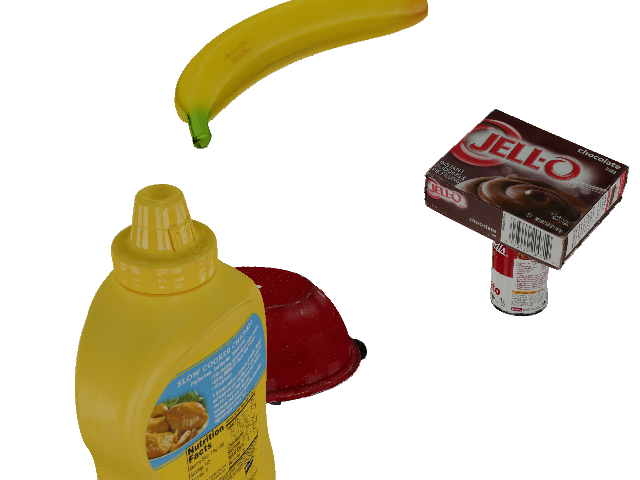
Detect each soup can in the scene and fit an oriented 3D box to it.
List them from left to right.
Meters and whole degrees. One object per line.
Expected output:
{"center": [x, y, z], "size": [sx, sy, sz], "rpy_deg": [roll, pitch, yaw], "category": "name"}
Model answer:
{"center": [0.229, 0.026, 1.217], "size": [0.068, 0.102, 0.068], "rpy_deg": [-2, 30, 1], "category": "soup can"}

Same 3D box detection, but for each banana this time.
{"center": [-0.021, -0.117, 0.661], "size": [0.197, 0.070, 0.037], "rpy_deg": [-36, -25, -27], "category": "banana"}

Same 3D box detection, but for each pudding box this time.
{"center": [0.143, -0.038, 0.749], "size": [0.114, 0.039, 0.089], "rpy_deg": [30, 55, 26], "category": "pudding box"}

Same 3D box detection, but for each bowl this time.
{"center": [-0.050, 0.058, 0.762], "size": [0.162, 0.055, 0.162], "rpy_deg": [1, 17, 0], "category": "bowl"}

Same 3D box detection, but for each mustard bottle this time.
{"center": [-0.059, 0.065, 0.448], "size": [0.058, 0.192, 0.096], "rpy_deg": [19, 35, 29], "category": "mustard bottle"}

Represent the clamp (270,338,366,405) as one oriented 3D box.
{"center": [-0.075, 0.128, 1.226], "size": [0.210, 0.036, 0.164], "rpy_deg": [13, 21, 30], "category": "clamp"}
